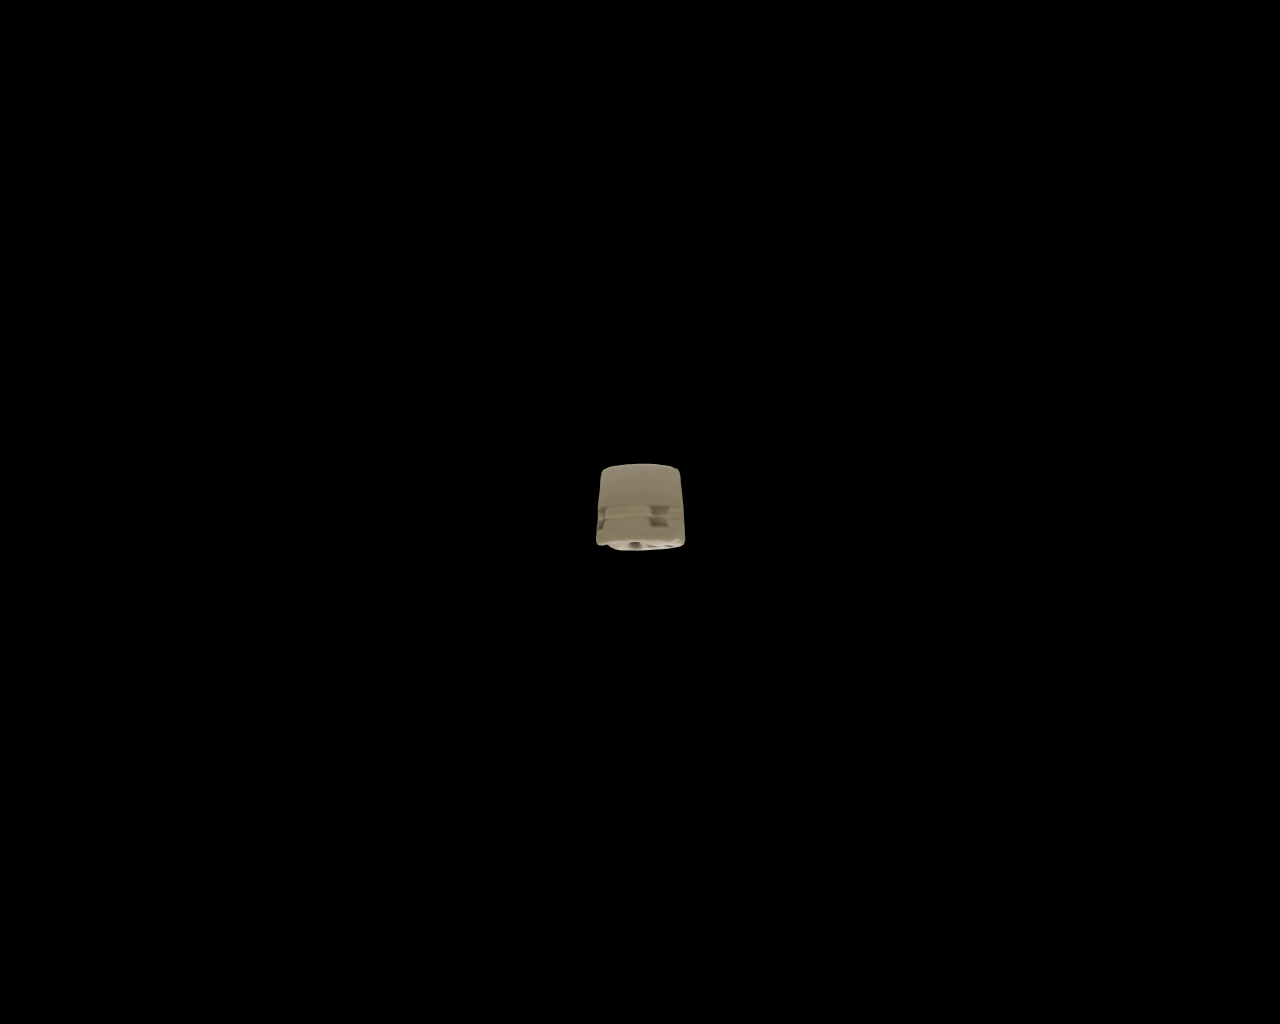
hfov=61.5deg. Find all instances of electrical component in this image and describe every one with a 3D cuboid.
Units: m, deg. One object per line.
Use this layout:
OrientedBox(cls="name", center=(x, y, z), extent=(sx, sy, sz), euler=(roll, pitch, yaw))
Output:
OrientedBox(cls="electrical component", center=(0.001, -0.003, 0.650), extent=(0.055, 0.047, 0.055), euler=(0, -7, 0))
